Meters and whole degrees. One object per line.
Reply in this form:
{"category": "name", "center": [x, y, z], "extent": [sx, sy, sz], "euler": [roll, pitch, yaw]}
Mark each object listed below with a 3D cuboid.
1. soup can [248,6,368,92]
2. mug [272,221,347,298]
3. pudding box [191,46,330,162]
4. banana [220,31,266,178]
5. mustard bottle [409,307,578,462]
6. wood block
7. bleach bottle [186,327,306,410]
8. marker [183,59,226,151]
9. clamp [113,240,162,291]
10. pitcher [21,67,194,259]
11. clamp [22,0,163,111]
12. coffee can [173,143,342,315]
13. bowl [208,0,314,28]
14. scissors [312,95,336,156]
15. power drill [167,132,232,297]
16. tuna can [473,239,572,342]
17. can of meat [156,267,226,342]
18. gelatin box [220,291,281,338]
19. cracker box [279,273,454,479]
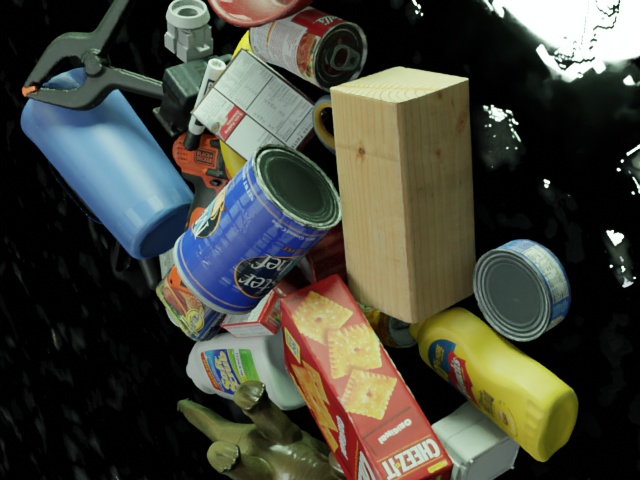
{"category": "soup can", "center": [-0.013, -0.189, 1.025], "extent": [0.102, 0.068, 0.068], "euler": [31, 131, 40]}
{"category": "mug", "center": [-0.007, 0.001, 1.109], "extent": [0.093, 0.081, 0.117], "euler": [14, 120, 48]}
{"category": "pudding box", "center": [-0.061, -0.126, 1.079], "extent": [0.113, 0.090, 0.039], "euler": [39, -175, 2]}
{"category": "banana", "center": [-0.074, -0.132, 1.121], "extent": [0.070, 0.037, 0.198], "euler": [-2, 94, 15]}
{"category": "mustard bottle", "center": [0.148, 0.116, 0.987], "extent": [0.192, 0.058, 0.096], "euler": [39, 157, 35]}
{"category": "wood block", "center": [0.078, -0.042, 0.969], "extent": [0.091, 0.090, 0.206], "euler": [21, 124, 47]}
{"category": "bleach bottle", "center": [-0.098, 0.163, 1.334], "extent": [0.251, 0.067, 0.102], "euler": [-17, 93, 57]}
{"category": "marker", "center": [-0.127, -0.143, 1.156], "extent": [0.020, 0.020, 0.121], "euler": [49, 136, 24]}
{"category": "clamp", "center": [-0.251, -0.014, 1.452], "extent": [0.120, 0.039, 0.171], "euler": [26, 127, 40]}
{"category": "pitcher", "center": [-0.263, -0.089, 1.357], "extent": [0.243, 0.145, 0.149], "euler": [50, 178, 18]}
{"category": "clamp", "center": [-0.264, -0.223, 1.276], "extent": [0.210, 0.036, 0.164], "euler": [-12, 95, 15]}
{"category": "coffee can", "center": [-0.061, -0.009, 1.019], "extent": [0.140, 0.102, 0.103], "euler": [-45, 71, 32]}
{"category": "bowl", "center": [-0.035, -0.267, 0.989], "extent": [0.162, 0.055, 0.162], "euler": [-9, 76, 37]}
{"category": "scissors", "center": [0.033, -0.062, 1.060], "extent": [0.096, 0.016, 0.202], "euler": [19, 126, 21]}
{"category": "power drill", "center": [-0.103, -0.023, 1.204], "extent": [0.185, 0.057, 0.188], "euler": [17, 101, 42]}
{"category": "tuna can", "center": [0.177, 0.043, 0.935], "extent": [0.086, 0.033, 0.086], "euler": [29, 130, 41]}
{"category": "can of meat", "center": [-0.146, 0.063, 1.320], "extent": [0.084, 0.057, 0.102], "euler": [-50, 66, 28]}
{"category": "gelatin box", "center": [-0.067, 0.075, 1.234], "extent": [0.030, 0.073, 0.089], "euler": [40, 152, -24]}
{"category": "cracker box", "center": [0.037, 0.163, 1.006], "extent": [0.214, 0.072, 0.164], "euler": [60, 166, 28]}
